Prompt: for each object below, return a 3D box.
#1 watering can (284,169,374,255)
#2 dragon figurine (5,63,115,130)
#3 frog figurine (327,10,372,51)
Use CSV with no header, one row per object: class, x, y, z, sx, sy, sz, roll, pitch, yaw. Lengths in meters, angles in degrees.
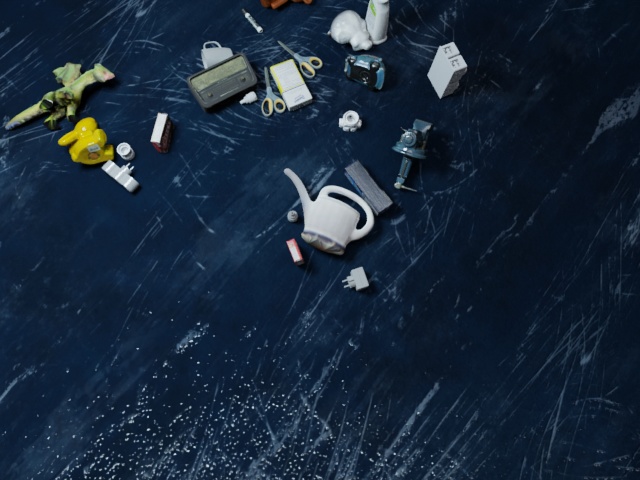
watering can,0.005,-0.086,1.711,0.348,0.103,0.227,24,76,0
dragon figurine,-0.923,-0.527,1.829,0.409,0.119,0.248,-10,55,11
frog figurine,0.120,-0.766,1.904,0.139,0.120,0.161,-32,66,-29
